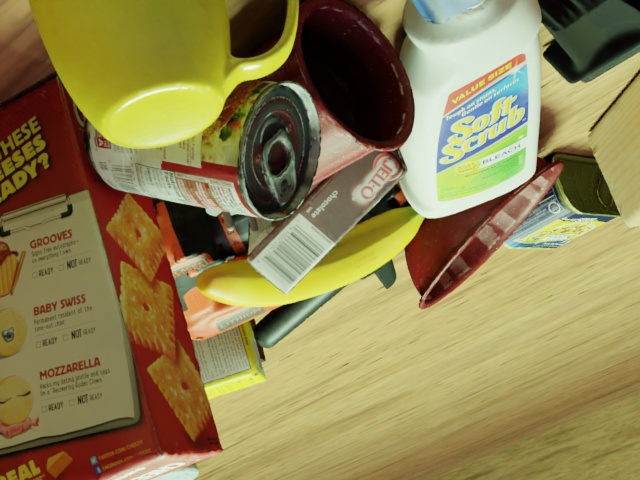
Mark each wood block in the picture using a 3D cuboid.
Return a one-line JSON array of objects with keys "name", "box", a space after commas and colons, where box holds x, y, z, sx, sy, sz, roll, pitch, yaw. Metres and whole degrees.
[{"name": "wood block", "box": [0.293, -0.097, 0.792, 0.090, 0.091, 0.206, -12, 160, -16]}]

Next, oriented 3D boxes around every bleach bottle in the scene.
[{"name": "bleach bottle", "box": [0.086, -0.096, 0.662, 0.102, 0.068, 0.250, -21, 158, 3]}]

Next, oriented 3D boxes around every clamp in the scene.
[{"name": "clamp", "box": [0.042, 0.012, 0.928, 0.164, 0.036, 0.210, -22, 159, -41]}]

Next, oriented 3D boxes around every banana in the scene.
[{"name": "banana", "box": [-0.003, 0.012, 0.781, 0.197, 0.037, 0.070, -22, 142, -23]}]

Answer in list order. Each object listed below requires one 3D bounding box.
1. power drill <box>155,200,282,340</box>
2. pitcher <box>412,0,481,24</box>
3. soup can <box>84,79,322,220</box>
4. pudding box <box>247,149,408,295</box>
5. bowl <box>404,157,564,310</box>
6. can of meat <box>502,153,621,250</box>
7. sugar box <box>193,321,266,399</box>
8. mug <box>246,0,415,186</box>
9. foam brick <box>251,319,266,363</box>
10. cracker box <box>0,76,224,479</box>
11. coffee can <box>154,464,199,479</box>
[{"name": "power drill", "box": [-0.071, 0.011, 0.821, 0.184, 0.057, 0.187, -21, 159, 0]}, {"name": "pitcher", "box": [-0.034, -0.154, 0.329, 0.242, 0.149, 0.145, -6, 173, -22]}, {"name": "soup can", "box": [-0.060, -0.051, 0.540, 0.102, 0.068, 0.068, 11, 176, 31]}, {"name": "pudding box", "box": [0.002, -0.030, 0.682, 0.113, 0.039, 0.090, -44, -164, 13]}, {"name": "bowl", "box": [0.119, -0.020, 0.851, 0.162, 0.055, 0.162, -42, 166, -14]}, {"name": "can of meat", "box": [0.211, -0.031, 0.952, 0.101, 0.057, 0.084, 2, 154, -43]}, {"name": "sugar box", "box": [-0.146, 0.108, 0.957, 0.176, 0.093, 0.048, -18, 160, 2]}, {"name": "mug", "box": [-0.002, -0.080, 0.605, 0.082, 0.093, 0.117, -28, -173, 39]}, {"name": "foam brick", "box": [-0.095, 0.097, 1.034, 0.053, 0.051, 0.078, -21, 160, 12]}, {"name": "cracker box", "box": [-0.162, 0.044, 0.592, 0.164, 0.214, 0.072, -25, 161, 19]}, {"name": "coffee can", "box": [-0.183, 0.170, 1.018, 0.102, 0.140, 0.103, -16, 160, -6]}]
